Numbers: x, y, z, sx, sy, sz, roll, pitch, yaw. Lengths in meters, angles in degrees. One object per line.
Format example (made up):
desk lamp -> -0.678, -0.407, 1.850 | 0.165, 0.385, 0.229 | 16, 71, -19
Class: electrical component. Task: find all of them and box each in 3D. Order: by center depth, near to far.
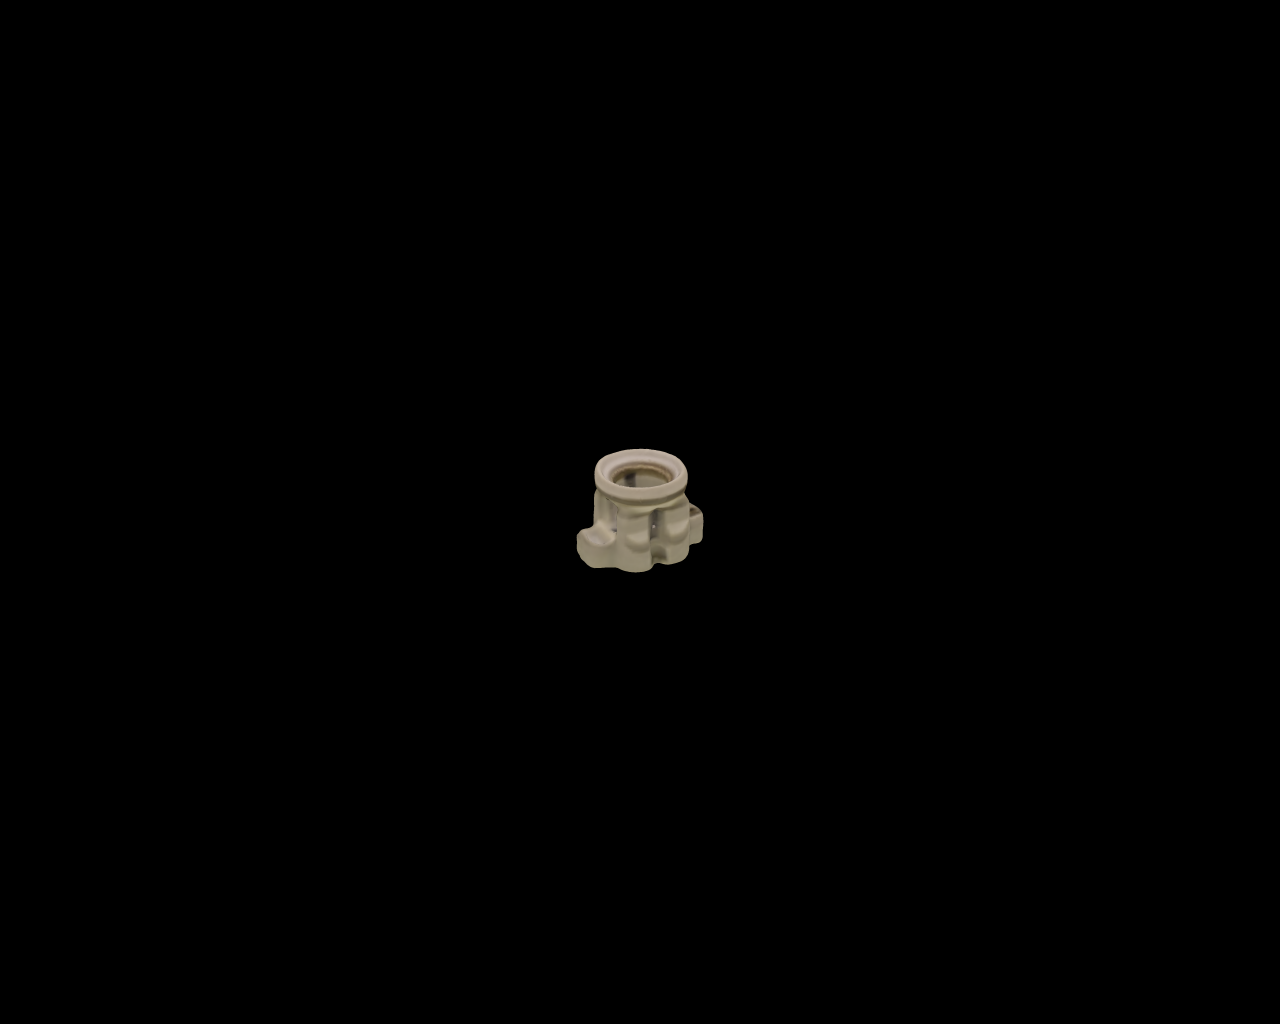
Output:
electrical component -> 0.001, -0.003, 0.650 | 0.078, 0.056, 0.058 | -13, 32, -22
